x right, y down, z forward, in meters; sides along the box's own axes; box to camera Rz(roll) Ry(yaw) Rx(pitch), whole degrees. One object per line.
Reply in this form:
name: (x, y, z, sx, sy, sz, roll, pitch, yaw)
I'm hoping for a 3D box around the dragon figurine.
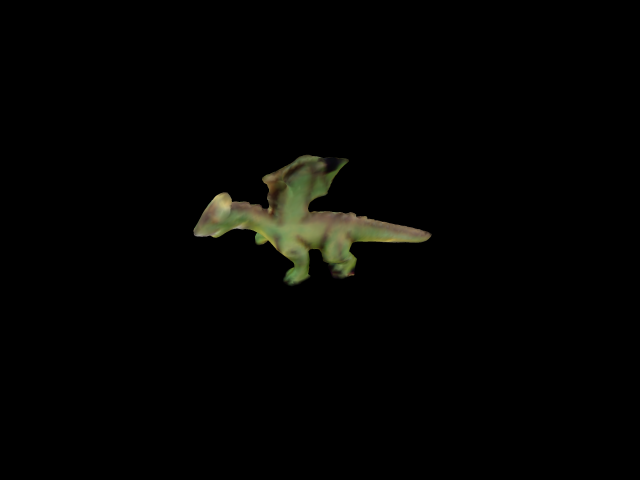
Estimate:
dragon figurine: (0.003, -0.043, 0.850, 0.411, 0.125, 0.237, -10, -35, -7)
